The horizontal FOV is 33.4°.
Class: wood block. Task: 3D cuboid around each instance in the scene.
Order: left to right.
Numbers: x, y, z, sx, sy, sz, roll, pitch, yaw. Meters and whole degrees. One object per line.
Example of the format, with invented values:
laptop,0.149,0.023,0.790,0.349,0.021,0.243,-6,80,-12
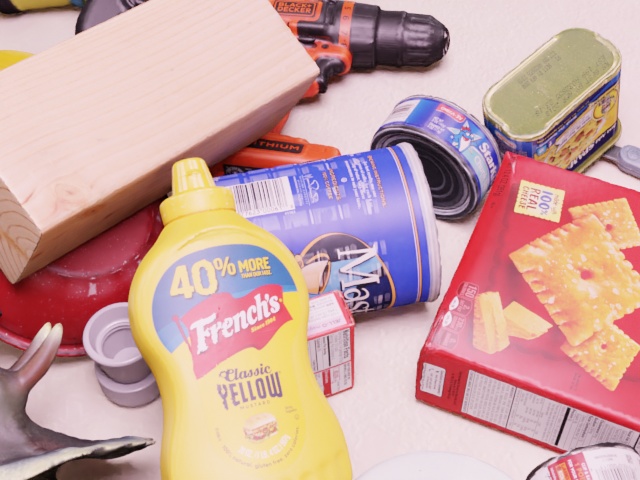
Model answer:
wood block,-0.113,-0.073,0.632,0.205,0.090,0.091,-35,87,-32

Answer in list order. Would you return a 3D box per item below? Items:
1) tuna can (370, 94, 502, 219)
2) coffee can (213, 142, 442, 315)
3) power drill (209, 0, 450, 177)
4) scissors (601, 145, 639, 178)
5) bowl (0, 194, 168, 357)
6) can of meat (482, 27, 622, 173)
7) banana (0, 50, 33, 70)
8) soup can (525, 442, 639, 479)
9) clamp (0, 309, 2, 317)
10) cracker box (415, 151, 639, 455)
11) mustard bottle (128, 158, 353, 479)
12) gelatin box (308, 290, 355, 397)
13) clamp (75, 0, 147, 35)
tuna can,0.077,-0.055,0.719,0.086,0.086,0.033,26,60,21
coffee can,-0.004,0.001,0.670,0.140,0.103,0.103,-10,53,-5
power drill,-0.003,-0.106,0.783,0.184,0.057,0.187,5,51,9
scissors,0.241,-0.064,0.762,0.096,0.016,0.202,-37,59,-25
bowl,-0.157,-0.010,0.673,0.161,0.055,0.162,9,66,-22
can of meat,0.158,-0.084,0.726,0.102,0.084,0.057,-40,60,-10
banana,-0.194,-0.092,0.792,0.069,0.037,0.198,-28,56,-18
soup can,0.153,0.166,0.558,0.068,0.068,0.102,-9,52,-4
clamp,-0.261,0.068,0.656,0.172,0.039,0.120,20,96,37
cracker box,0.185,0.051,0.642,0.214,0.072,0.164,19,56,15
mustard bottle,-0.050,0.049,0.566,0.096,0.058,0.191,-10,79,-19
gelatin box,-0.023,0.072,0.636,0.089,0.073,0.030,-18,53,-11
clamp,-0.129,-0.186,0.817,0.164,0.036,0.210,-6,79,-19
